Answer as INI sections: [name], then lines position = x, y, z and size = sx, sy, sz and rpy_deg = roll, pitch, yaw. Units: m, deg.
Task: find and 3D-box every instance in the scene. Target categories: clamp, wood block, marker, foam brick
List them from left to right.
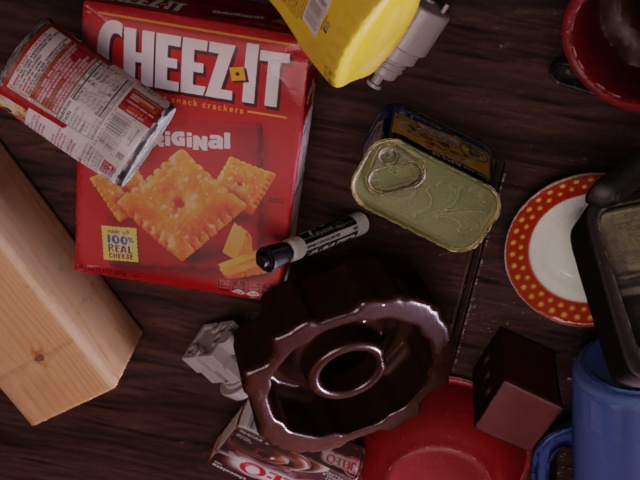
[wood block]
position = -0.246, 0.034, 0.854
size = 0.091, 0.090, 0.206
rpy_deg = -26, 111, 18
[marker]
position = -0.005, 0.001, 0.790
size = 0.020, 0.120, 0.020
rpy_deg = 13, 112, 35
[foam brick]
position = 0.155, 0.119, 0.849
size = 0.051, 0.078, 0.053
rpy_deg = 24, 118, -7
[clamp]
position = 0.246, -0.077, 0.722
size = 0.171, 0.120, 0.039
rpy_deg = -2, 158, 7

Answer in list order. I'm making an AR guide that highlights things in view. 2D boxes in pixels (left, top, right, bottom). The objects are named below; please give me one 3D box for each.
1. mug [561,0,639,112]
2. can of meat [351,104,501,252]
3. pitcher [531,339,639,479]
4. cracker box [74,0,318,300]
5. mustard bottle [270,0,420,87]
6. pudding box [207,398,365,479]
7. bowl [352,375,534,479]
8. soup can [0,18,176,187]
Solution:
[mug]
position = 0.221, -0.147, 0.677
size = 0.093, 0.081, 0.117
rpy_deg = 46, 146, 1
[can of meat]
position = 0.077, -0.048, 0.768
size = 0.102, 0.084, 0.057
rpy_deg = 26, 118, -6
[pitcher]
position = 0.253, 0.195, 0.853
size = 0.149, 0.145, 0.243
rpy_deg = -10, 114, 1
[cracker box]
position = -0.093, -0.068, 0.789
size = 0.164, 0.072, 0.214
rpy_deg = 10, 117, 2
[mustard bottle]
position = -0.018, -0.197, 0.687
size = 0.192, 0.058, 0.096
rpy_deg = 53, 147, 15
[pudding box]
position = -0.030, 0.186, 0.916
size = 0.113, 0.039, 0.090
rpy_deg = 28, 141, -5
[bowl]
position = 0.102, 0.196, 0.910
size = 0.162, 0.055, 0.162
rpy_deg = 3, 118, 6
[soup can]
position = -0.156, -0.091, 0.711
size = 0.102, 0.068, 0.069
rpy_deg = 34, 117, -6
